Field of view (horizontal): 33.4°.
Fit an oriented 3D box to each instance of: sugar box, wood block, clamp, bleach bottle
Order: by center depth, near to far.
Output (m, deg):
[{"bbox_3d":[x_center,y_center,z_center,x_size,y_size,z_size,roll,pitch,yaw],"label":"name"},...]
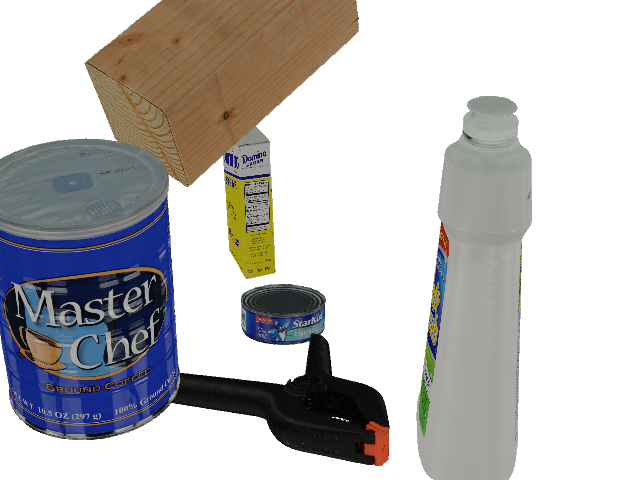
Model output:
[{"bbox_3d":[0.098,0.029,0.666,0.068,0.251,0.102,2,30,4],"label":"bleach bottle"},{"bbox_3d":[-0.071,-0.154,0.845,0.090,0.205,0.091,33,-25,27],"label":"wood block"},{"bbox_3d":[-0.007,0.126,0.865,0.164,0.036,0.210,-17,22,-39],"label":"clamp"},{"bbox_3d":[-0.090,-0.052,1.319,0.048,0.176,0.093,-12,26,-15],"label":"sugar box"}]

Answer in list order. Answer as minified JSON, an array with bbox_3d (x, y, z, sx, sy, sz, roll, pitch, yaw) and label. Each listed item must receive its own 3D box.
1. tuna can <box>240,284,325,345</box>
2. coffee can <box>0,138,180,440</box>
[{"bbox_3d":[-0.038,0.074,1.075,0.086,0.034,0.086,1,18,0],"label":"tuna can"},{"bbox_3d":[-0.134,0.027,0.608,0.103,0.140,0.103,1,32,-1],"label":"coffee can"}]
